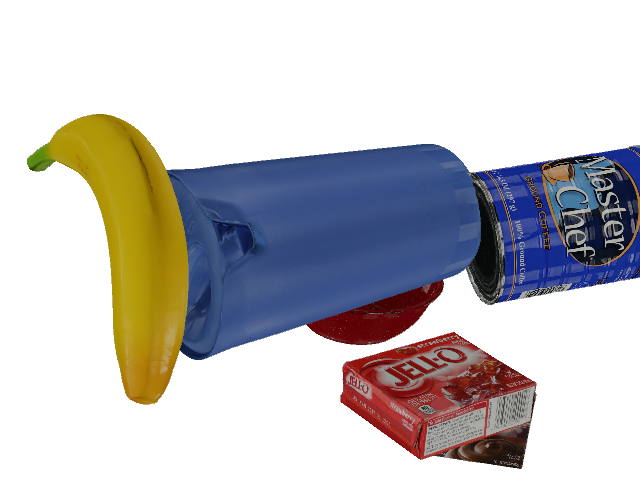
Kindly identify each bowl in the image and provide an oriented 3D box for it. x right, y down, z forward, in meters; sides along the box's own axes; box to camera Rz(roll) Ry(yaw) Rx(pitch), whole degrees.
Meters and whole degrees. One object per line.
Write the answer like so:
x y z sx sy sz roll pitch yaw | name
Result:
0.032 0.052 1.003 0.162 0.055 0.162 5 23 -2 | bowl

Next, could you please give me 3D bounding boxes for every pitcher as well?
-0.008 -0.001 0.800 0.242 0.145 0.149 -12 37 -31 | pitcher

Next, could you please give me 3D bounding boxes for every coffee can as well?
0.186 -0.012 0.816 0.140 0.103 0.103 -9 1 -8 | coffee can

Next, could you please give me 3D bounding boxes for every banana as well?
-0.097 -0.009 0.527 0.037 0.070 0.198 12 30 -36 | banana

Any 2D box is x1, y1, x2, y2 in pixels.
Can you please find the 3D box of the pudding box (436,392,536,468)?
0.170 0.192 1.155 0.113 0.090 0.039 7 21 3 | pudding box

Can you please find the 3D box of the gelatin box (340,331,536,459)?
0.068 0.087 0.620 0.089 0.030 0.073 -10 26 -33 | gelatin box
